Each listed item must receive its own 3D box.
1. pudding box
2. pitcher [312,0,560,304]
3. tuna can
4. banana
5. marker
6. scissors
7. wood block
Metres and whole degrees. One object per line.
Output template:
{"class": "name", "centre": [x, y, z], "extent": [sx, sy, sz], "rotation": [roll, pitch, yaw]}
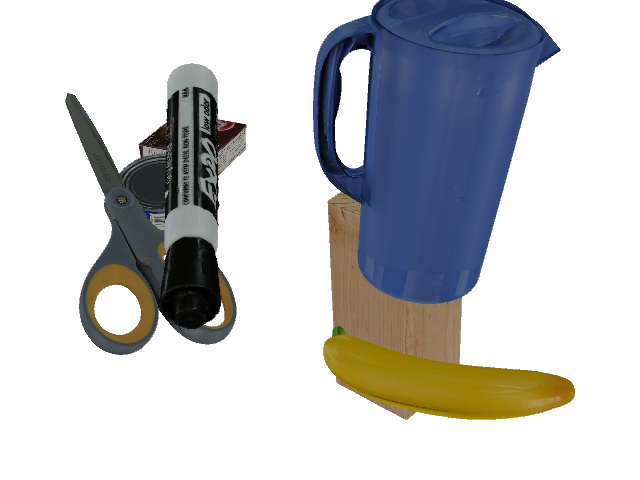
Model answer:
{"class": "pudding box", "centre": [-0.148, -0.110, 1.251], "extent": [0.090, 0.039, 0.113], "rotation": [11, 31, 15]}
{"class": "pitcher", "centre": [0.084, -0.072, 0.869], "extent": [0.149, 0.243, 0.144], "rotation": [25, 37, 27]}
{"class": "tuna can", "centre": [-0.153, -0.045, 1.035], "extent": [0.086, 0.034, 0.086], "rotation": [0, 43, 0]}
{"class": "banana", "centre": [0.074, 0.093, 0.750], "extent": [0.198, 0.037, 0.069], "rotation": [13, 36, 32]}
{"class": "marker", "centre": [-0.043, -0.018, 0.359], "extent": [0.020, 0.020, 0.121], "rotation": [0, 43, -7]}
{"class": "scissors", "centre": [-0.130, -0.008, 0.632], "extent": [0.096, 0.202, 0.016], "rotation": [-30, -25, -34]}
{"class": "wood block", "centre": [0.071, 0.048, 0.988], "extent": [0.091, 0.206, 0.090], "rotation": [24, 41, 36]}
